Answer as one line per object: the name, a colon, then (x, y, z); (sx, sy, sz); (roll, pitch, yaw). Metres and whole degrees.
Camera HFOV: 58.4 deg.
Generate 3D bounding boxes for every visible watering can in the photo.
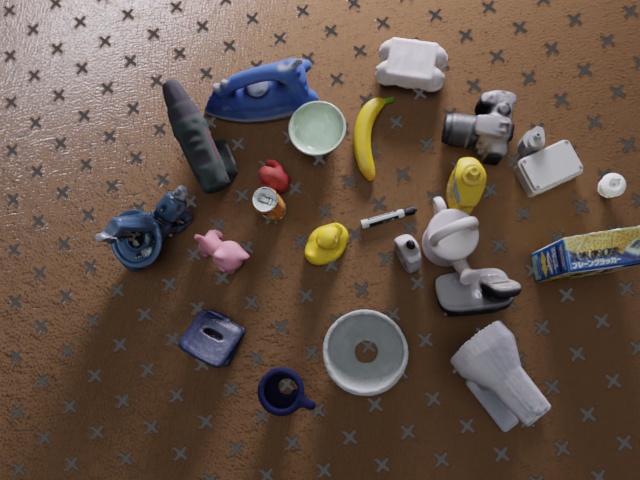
watering can: (0.259, -0.002, 1.105); (0.101, 0.194, 0.172); (-41, 80, -1)

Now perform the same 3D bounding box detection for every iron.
iron: (-0.140, -0.325, 1.219); (0.258, 0.141, 0.118); (-13, 80, 3)

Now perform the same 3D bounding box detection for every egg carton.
egg carton: (0.196, -0.375, 1.231); (0.150, 0.069, 0.107); (9, 82, 7)

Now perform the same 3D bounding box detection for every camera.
camera: (0.326, -0.241, 1.182); (0.136, 0.101, 0.143); (9, 82, 7)

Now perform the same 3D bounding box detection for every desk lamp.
desk lamp: (0.334, 0.254, 1.049); (0.118, 0.213, 0.203); (-38, 80, -1)

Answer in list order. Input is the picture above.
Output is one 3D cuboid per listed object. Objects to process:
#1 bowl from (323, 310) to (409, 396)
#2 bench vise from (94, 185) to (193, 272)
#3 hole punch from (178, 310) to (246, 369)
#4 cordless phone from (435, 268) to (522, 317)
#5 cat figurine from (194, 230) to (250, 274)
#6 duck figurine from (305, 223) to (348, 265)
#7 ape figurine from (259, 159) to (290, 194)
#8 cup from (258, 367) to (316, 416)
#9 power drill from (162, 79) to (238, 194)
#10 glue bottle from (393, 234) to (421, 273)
bowl: (0.091, 0.224, 1.147); (0.167, 0.075, 0.167); (-1, 81, 5)
bench vise: (-0.362, -0.038, 1.156); (0.121, 0.220, 0.207); (24, 84, 9)
hole punch: (-0.220, 0.199, 1.172); (0.108, 0.091, 0.101); (26, 85, 9)
cordless phone: (0.300, 0.096, 1.090); (0.147, 0.185, 0.094); (-10, 80, 4)
cat figurine: (-0.204, 0.024, 1.184); (0.127, 0.118, 0.067); (31, 85, 9)
duck figurine: (0.011, 0.004, 1.182); (0.104, 0.086, 0.077); (-43, 80, -2)
ape figurine: (-0.104, -0.134, 1.211); (0.076, 0.092, 0.078); (31, 85, 9)
cup: (-0.059, 0.303, 1.139); (0.117, 0.095, 0.092); (22, 84, 8)
power drill: (-0.241, -0.194, 1.174); (0.075, 0.208, 0.229); (-25, 80, 1)
glue bottle: (0.174, 0.020, 1.120); (0.037, 0.173, 0.078); (-24, 80, 2)
